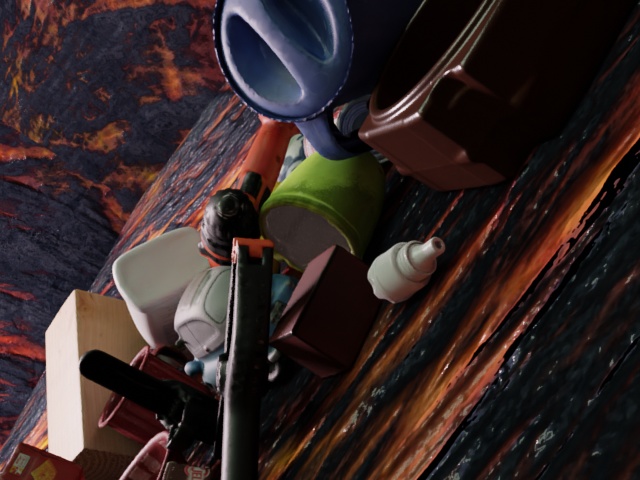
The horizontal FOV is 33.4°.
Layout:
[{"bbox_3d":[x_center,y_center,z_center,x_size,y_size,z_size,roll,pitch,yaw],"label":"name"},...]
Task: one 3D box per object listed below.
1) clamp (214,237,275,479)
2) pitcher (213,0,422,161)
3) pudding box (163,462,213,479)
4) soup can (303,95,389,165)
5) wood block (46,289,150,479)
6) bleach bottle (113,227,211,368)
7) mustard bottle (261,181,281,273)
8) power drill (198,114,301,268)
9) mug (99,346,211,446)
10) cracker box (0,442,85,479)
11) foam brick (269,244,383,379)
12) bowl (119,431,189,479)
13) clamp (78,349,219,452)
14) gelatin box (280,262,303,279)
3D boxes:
[{"bbox_3d":[-0.058,0.101,0.777,0.164,0.036,0.210,-145,59,-80],"label":"clamp"},{"bbox_3d":[0.036,-0.174,0.902,0.242,0.145,0.149,-24,-38,-52],"label":"pitcher"},{"bbox_3d":[-0.105,0.226,0.749,0.113,0.039,0.090,-80,1,-63],"label":"pudding box"},{"bbox_3d":[0.031,-0.096,1.010,0.068,0.068,0.102,-60,13,-12],"label":"soup can"},{"bbox_3d":[-0.241,0.168,1.165,0.090,0.090,0.206,-50,39,34],"label":"wood block"},{"bbox_3d":[-0.156,0.081,1.136,0.102,0.068,0.251,-28,-22,-18],"label":"bleach bottle"},{"bbox_3d":[-0.066,0.029,1.085,0.096,0.058,0.191,-59,9,39],"label":"mustard bottle"},{"bbox_3d":[-0.057,-0.066,0.958,0.184,0.057,0.187,111,-179,-74],"label":"power drill"},{"bbox_3d":[-0.160,0.158,1.079,0.093,0.081,0.117,-47,16,38],"label":"mug"},{"bbox_3d":[-0.258,0.304,0.943,0.214,0.072,0.164,95,-165,-54],"label":"cracker box"},{"bbox_3d":[0.007,0.053,0.781,0.078,0.051,0.053,-63,13,-23],"label":"foam brick"},{"bbox_3d":[-0.147,0.242,0.888,0.162,0.055,0.162,-53,13,18],"label":"bowl"},{"bbox_3d":[-0.127,0.135,0.892,0.039,0.120,0.171,-50,-18,-1],"label":"clamp"},{"bbox_3d":[-0.007,0.001,1.003,0.073,0.030,0.089,-55,13,18],"label":"gelatin box"}]
